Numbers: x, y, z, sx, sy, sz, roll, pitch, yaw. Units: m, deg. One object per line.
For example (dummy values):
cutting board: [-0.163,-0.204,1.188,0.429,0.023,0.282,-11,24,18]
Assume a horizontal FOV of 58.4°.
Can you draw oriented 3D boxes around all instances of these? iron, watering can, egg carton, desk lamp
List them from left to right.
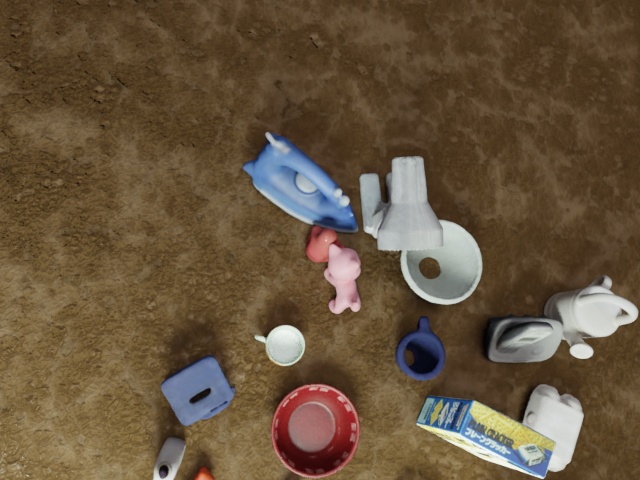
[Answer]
iron: [-0.017,-0.110,1.096,0.258,0.141,0.119,36,74,-1]
desk lamp: [0.147,-0.060,1.077,0.118,0.213,0.203,-4,78,-11]
egg carton: [0.442,0.362,1.109,0.107,0.069,0.150,25,74,-4]
watering can: [0.529,0.147,1.110,0.101,0.194,0.173,10,76,-7]

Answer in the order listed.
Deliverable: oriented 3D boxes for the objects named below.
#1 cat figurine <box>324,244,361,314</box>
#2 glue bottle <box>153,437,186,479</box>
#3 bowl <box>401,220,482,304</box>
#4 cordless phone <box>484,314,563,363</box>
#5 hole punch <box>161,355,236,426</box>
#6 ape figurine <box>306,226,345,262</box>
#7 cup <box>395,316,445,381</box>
cat figurine: [0.050,0.070,1.079,0.067,0.117,0.128,-10,79,-12]
glue bottle: [-0.248,0.368,0.928,0.037,0.173,0.078,16,75,-6]
bowl: [0.231,0.048,1.140,0.167,0.074,0.167,2,77,-10]
cordless phone: [0.408,0.183,1.084,0.148,0.185,0.094,-1,77,-10]
hole punch: [-0.210,0.263,1.002,0.109,0.091,0.101,-29,84,-15]
ape figurine: [0.010,0.004,1.101,0.076,0.092,0.078,-30,84,-15]
cup: [0.180,0.205,1.084,0.092,0.095,0.118,9,76,-8]
